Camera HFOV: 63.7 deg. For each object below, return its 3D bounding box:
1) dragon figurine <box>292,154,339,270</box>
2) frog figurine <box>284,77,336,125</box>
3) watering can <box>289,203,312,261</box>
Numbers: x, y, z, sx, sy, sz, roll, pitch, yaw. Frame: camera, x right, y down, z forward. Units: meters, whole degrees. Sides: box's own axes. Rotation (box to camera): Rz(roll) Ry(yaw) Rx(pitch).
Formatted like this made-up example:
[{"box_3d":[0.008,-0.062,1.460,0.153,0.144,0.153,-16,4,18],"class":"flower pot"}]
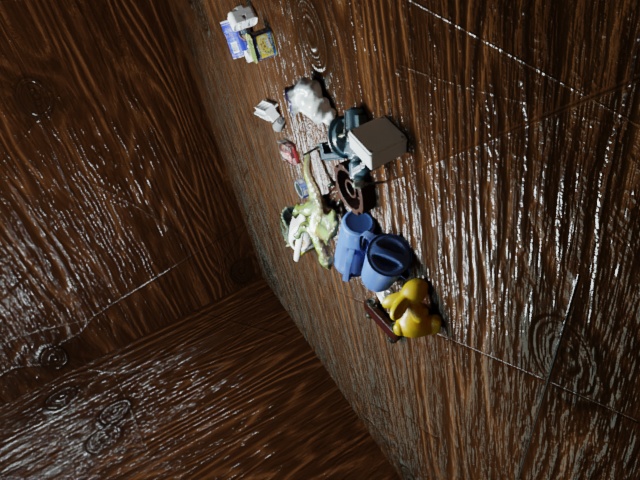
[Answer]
[{"box_3d":[0.005,-0.091,1.805,0.245,0.123,0.404,26,122,54],"class":"dragon figurine"},{"box_3d":[-0.016,-0.427,1.587,0.160,0.125,0.134,18,134,19],"class":"frog figurine"},{"box_3d":[-0.073,-0.070,2.173,0.230,0.104,0.339,-84,3,-49],"class":"watering can"}]
